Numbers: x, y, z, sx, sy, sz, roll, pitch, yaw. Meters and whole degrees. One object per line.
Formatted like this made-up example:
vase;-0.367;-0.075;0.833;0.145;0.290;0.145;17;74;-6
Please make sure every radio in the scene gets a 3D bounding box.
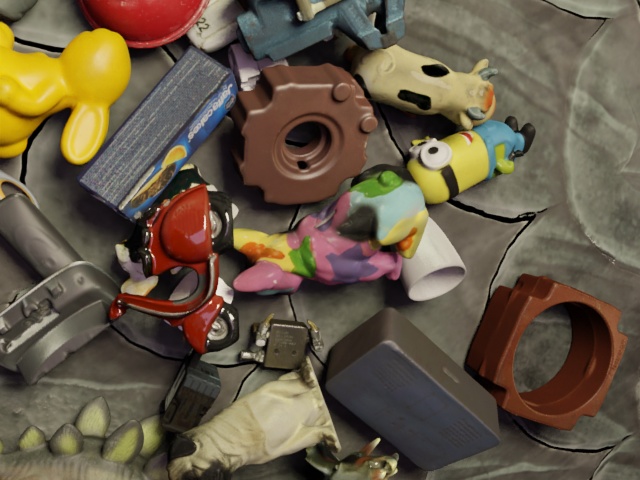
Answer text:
radio;0.123;0.208;0.726;0.229;0.073;0.131;43;119;-15

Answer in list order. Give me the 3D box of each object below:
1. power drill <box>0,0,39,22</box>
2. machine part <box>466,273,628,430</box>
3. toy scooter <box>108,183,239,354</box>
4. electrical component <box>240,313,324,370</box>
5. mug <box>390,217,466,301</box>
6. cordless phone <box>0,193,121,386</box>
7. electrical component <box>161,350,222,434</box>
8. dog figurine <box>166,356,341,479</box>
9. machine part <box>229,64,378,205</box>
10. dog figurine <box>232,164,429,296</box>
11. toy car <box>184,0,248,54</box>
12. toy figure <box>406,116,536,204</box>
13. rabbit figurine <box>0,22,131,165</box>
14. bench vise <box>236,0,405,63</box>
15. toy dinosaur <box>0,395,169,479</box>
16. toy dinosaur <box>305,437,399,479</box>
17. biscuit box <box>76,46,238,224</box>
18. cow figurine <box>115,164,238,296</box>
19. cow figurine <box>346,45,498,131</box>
power drill;-0.351;-0.358;0.538;0.207;0.086;0.232;18;95;-25
machine part;0.336;0.164;0.801;0.201;0.087;0.201;21;90;-18
toy scooter;-0.157;0.032;0.572;0.135;0.075;0.183;-2;92;-8
electrical component;-0.047;0.134;0.708;0.102;0.045;0.078;15;92;-17
mug;0.134;0.021;0.720;0.081;0.109;0.107;-14;59;-10
cordless phone;-0.327;0.053;0.598;0.146;0.089;0.184;-38;102;-7
electrical component;-0.153;0.175;0.670;0.047;0.075;0.119;29;86;-18
dog figurine;-0.082;0.232;0.660;0.191;0.172;0.121;-20;68;-3
machine part;-0.021;-0.120;0.634;0.179;0.056;0.179;-13;134;-14
dog figurine;-0.001;-0.002;0.644;0.219;0.191;0.108;-8;58;-17
toy car;-0.077;-0.296;0.631;0.202;0.056;0.073;-38;106;-7
toy figure;0.202;-0.109;0.726;0.180;0.082;0.089;-19;101;-15
rabbit figurine;-0.279;-0.158;0.560;0.173;0.122;0.162;-22;108;-12
bench vise;-0.005;-0.300;0.545;0.224;0.129;0.240;-19;116;13
toy dinosaur;-0.232;0.315;0.653;0.471;0.105;0.198;37;83;-28
toy dinosaur;-0.018;0.426;0.700;0.192;0.131;0.404;0;111;-51
biscuit box;-0.174;-0.118;0.602;0.063;0.059;0.202;34;77;7
cow figurine;-0.187;-0.008;0.635;0.167;0.068;0.098;-44;102;-9
cow figurine;0.132;-0.193;0.669;0.195;0.127;0.085;15;97;-15
